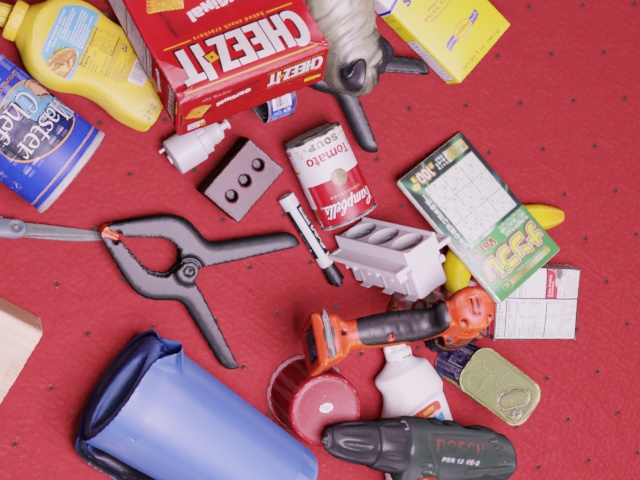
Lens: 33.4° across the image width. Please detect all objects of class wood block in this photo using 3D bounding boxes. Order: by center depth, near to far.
[{"bbox_3d":[-0.388,0.073,1.053,0.206,0.091,0.090,32,87,-17],"label":"wood block"}]

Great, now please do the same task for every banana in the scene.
[{"bbox_3d":[0.201,0.005,1.233,0.197,0.037,0.069,-39,87,-25],"label":"banana"}]

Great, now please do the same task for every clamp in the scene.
[{"bbox_3d":[-0.142,0.042,1.150,0.209,0.036,0.164,19,92,-18],"label":"clamp"},{"bbox_3d":[0.026,-0.177,1.173,0.171,0.039,0.120,26,80,-12],"label":"clamp"}]

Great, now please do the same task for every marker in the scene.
[{"bbox_3d":[-0.008,0.001,1.193,0.020,0.020,0.121,-34,104,-10],"label":"marker"}]

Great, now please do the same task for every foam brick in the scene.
[{"bbox_3d":[-0.086,-0.065,1.146,0.053,0.051,0.078,41,84,-17],"label":"foam brick"}]

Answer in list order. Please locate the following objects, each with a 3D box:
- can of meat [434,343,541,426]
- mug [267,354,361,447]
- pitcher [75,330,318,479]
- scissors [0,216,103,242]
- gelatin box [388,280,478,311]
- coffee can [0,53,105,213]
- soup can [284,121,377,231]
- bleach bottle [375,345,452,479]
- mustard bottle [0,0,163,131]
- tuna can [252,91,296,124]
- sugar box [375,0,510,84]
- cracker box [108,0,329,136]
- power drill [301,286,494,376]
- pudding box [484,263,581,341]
[{"bbox_3d":[0.191,0.162,1.235,0.102,0.084,0.057,37,85,-17],"label":"can of meat"},{"bbox_3d":[0.002,0.188,1.184,0.093,0.082,0.117,-40,105,-9],"label":"mug"},{"bbox_3d":[-0.130,0.219,1.135,0.242,0.149,0.145,38,70,-20],"label":"pitcher"},{"bbox_3d":[-0.325,-0.029,1.096,0.201,0.016,0.096,-11,78,-30],"label":"scissors"},{"bbox_3d":[0.130,0.070,1.235,0.089,0.030,0.073,18,91,-17],"label":"gelatin box"},{"bbox_3d":[-0.300,-0.109,1.052,0.140,0.103,0.103,39,85,-16],"label":"coffee can"},{"bbox_3d":[0.011,-0.070,1.166,0.068,0.069,0.102,-27,102,-12],"label":"soup can"},{"bbox_3d":[0.109,0.239,1.233,0.102,0.068,0.251,-17,99,-16],"label":"bleach bottle"},{"bbox_3d":[-0.243,-0.191,1.081,0.191,0.058,0.096,25,73,-17],"label":"mustard bottle"},{"bbox_3d":[-0.057,-0.169,1.125,0.033,0.086,0.086,-22,102,-14],"label":"tuna can"},{"bbox_3d":[0.118,-0.267,1.187,0.176,0.048,0.093,42,84,-17],"label":"sugar box"},{"bbox_3d":[-0.111,-0.232,1.060,0.164,0.072,0.214,-24,71,-15],"label":"cracker box"},{"bbox_3d":[0.077,0.098,1.125,0.187,0.184,0.057,-10,74,-9],"label":"power drill"},{"bbox_3d":[0.250,0.073,1.267,0.113,0.039,0.090,2,96,-15],"label":"pudding box"}]
